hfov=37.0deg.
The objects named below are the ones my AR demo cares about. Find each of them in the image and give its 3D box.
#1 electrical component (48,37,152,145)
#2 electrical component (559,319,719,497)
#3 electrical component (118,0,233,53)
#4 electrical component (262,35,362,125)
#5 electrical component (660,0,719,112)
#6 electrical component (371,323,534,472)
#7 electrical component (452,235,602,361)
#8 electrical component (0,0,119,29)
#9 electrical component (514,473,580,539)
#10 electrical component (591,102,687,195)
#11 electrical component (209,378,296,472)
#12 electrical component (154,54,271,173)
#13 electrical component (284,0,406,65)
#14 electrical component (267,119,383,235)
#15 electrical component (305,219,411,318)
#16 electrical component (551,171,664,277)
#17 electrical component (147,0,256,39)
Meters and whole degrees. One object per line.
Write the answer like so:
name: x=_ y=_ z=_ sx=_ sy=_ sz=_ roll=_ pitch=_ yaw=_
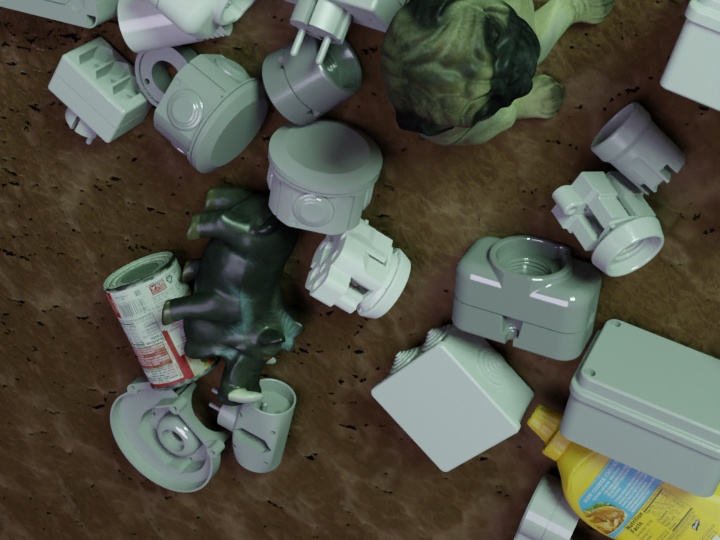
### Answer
electrical component: x=-0.210 y=-0.131 z=0.854 sx=0.066 sy=0.047 sz=0.076 roll=43 pitch=132 yaw=0
electrical component: x=0.202 y=0.091 z=0.728 sx=0.113 sy=0.078 sz=0.057 roll=22 pitch=131 yaw=18
electrical component: x=-0.127 y=-0.184 z=0.771 sx=0.081 sy=0.043 sz=0.043 roll=-7 pitch=116 yaw=15
electrical component: x=-0.032 y=-0.134 z=0.741 sx=0.047 sy=0.055 sz=0.055 roll=-23 pitch=105 yaw=35
electrical component: x=0.227 y=-0.118 z=0.561 sx=0.109 sy=0.108 sz=0.056 roll=26 pitch=131 yaw=15
electrical component: x=0.072 y=0.095 z=0.827 sx=0.099 sy=0.048 sz=0.100 roll=47 pitch=131 yaw=-4
electrical component: x=0.116 y=0.015 z=0.747 sx=0.095 sy=0.053 sz=0.059 roll=17 pitch=126 yaw=21
electrical component: x=-0.222 y=-0.231 z=0.791 sx=0.113 sy=0.057 sz=0.078 roll=17 pitch=126 yaw=21
electrical component: x=0.158 y=0.230 z=0.859 sx=0.074 sy=0.052 sz=0.138 roll=25 pitch=129 yaw=15
electrical component: x=0.173 y=-0.074 z=0.667 sx=0.046 sy=0.040 sz=0.040 roll=42 pitch=131 yaw=-7
electrical component: x=-0.100 y=0.130 z=0.955 sx=0.079 sy=0.043 sz=0.077 roll=27 pitch=129 yaw=14
electrical component: x=-0.106 y=-0.114 z=0.782 sx=0.051 sy=0.080 sz=0.080 roll=40 pitch=131 yaw=11
electrical component: x=-0.022 y=-0.170 z=0.694 sx=0.083 sy=0.047 sz=0.075 roll=21 pitch=90 yaw=18
electrical component: x=-0.027 y=-0.067 z=0.765 sx=0.080 sy=0.080 sz=0.051 roll=26 pitch=134 yaw=14
electrical component: x=0.000 y=0.000 z=0.797 sx=0.057 sy=0.078 sz=0.058 roll=31 pitch=134 yaw=-17
electrical component: x=0.160 y=-0.030 z=0.683 sx=0.048 sy=0.066 sz=0.055 roll=-57 pitch=50 yaw=41
electrical component: x=-0.096 y=-0.203 z=0.714 sx=0.059 sy=0.054 sz=0.095 roll=42 pitch=98 yaw=1
